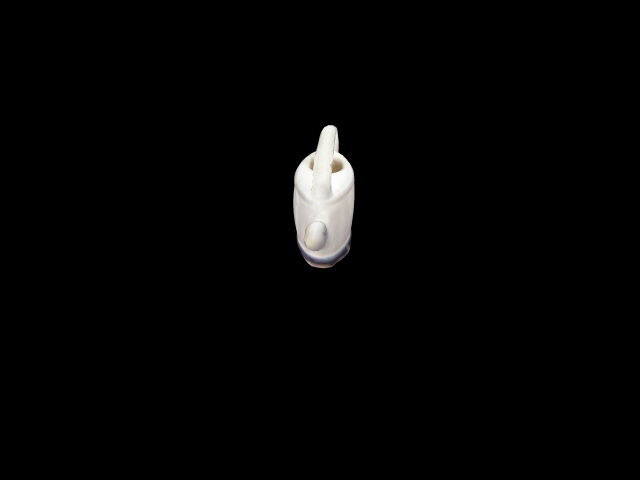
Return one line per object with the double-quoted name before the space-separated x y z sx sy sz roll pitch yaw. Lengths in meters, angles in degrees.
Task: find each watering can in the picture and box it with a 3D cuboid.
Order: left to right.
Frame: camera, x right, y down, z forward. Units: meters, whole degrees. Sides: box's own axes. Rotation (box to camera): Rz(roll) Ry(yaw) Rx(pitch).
"watering can" 0.003 -0.043 0.850 0.104 0.219 0.356 4 41 4
